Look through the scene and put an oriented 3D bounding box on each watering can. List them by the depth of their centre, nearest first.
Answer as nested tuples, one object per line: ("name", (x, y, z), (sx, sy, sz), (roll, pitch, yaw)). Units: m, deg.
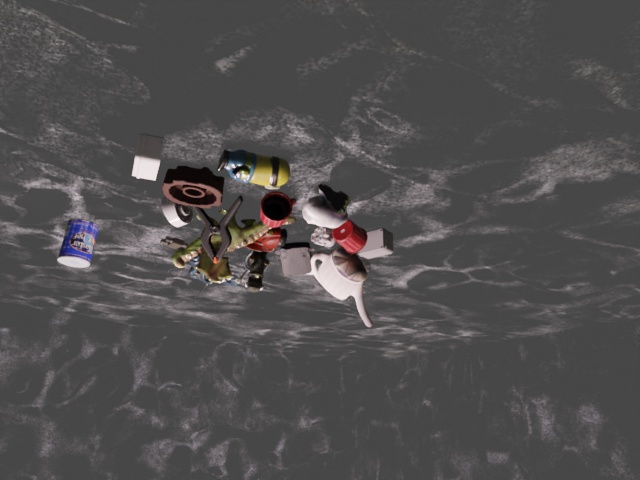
("watering can", (0.105, 0.160, 1.899), (0.349, 0.106, 0.220), (44, 141, 6))

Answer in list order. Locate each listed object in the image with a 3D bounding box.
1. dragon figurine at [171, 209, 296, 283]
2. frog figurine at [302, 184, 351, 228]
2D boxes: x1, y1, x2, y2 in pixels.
("dragon figurine", (-0.286, 0.026, 1.617), (0.410, 0.248, 0.120), (-2, 151, 16))
("frog figurine", (0.005, -0.075, 1.490), (0.138, 0.124, 0.156), (-3, 153, -40))
